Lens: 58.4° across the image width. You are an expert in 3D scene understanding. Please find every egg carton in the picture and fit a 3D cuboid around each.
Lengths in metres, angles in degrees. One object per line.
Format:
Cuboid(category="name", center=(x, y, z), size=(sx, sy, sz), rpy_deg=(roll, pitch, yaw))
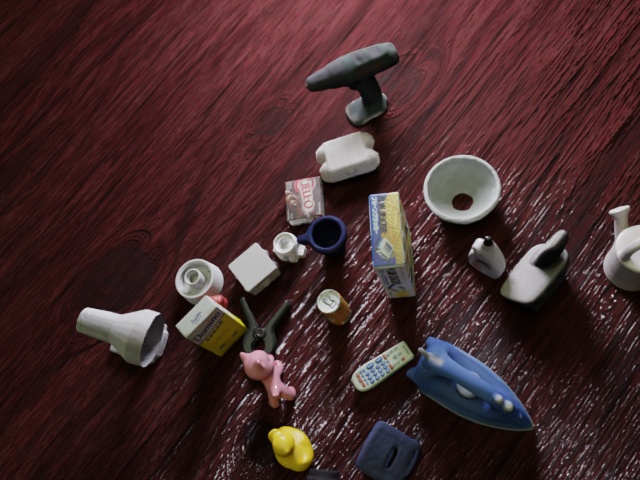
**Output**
Cuboid(category="egg carton", center=(0.067, -0.200, 1.398), size=(0.150, 0.069, 0.107), rpy_deg=(-18, 65, 8))

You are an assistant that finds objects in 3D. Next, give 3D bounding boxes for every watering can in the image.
Cuboid(category="watering can", center=(0.607, 0.017, 1.094), size=(0.101, 0.194, 0.172), rpy_deg=(-41, 64, -4))

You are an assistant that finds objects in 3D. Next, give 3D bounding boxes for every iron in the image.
Cuboid(category="iron", center=(0.294, 0.282, 1.100), size=(0.257, 0.142, 0.119), rpy_deg=(28, 78, 23))

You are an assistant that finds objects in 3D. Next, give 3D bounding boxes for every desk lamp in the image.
Cuboid(category="desk lamp", center=(-0.426, 0.214, 1.282), size=(0.202, 0.214, 0.118), rpy_deg=(10, 71, 19))

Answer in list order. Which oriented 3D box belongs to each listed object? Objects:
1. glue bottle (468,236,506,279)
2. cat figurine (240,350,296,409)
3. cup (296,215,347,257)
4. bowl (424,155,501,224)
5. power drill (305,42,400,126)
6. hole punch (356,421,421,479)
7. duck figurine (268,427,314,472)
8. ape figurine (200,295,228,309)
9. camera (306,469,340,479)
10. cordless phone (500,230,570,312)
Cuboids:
Cuboid(category="glue bottle", center=(0.342, 0.027, 1.173), size=(0.078, 0.173, 0.037), rpy_deg=(29, 78, 24))
Cuboid(category="cat figurine", center=(-0.116, 0.289, 1.221), size=(0.067, 0.118, 0.127), rpy_deg=(-33, 64, 1))
Cuboid(category="cup", center=(0.012, 0.005, 1.315), size=(0.117, 0.095, 0.091), rpy_deg=(-11, 66, 11))
Cuboid(category="bowl", center=(0.318, -0.102, 1.287), size=(0.167, 0.075, 0.167), rpy_deg=(-5, 67, 13))
Cuboid(category="power drill", center=(0.090, -0.373, 1.385), size=(0.229, 0.209, 0.075), rpy_deg=(-31, 64, 2))
Cuboid(category="hole punch", center=(0.135, 0.418, 1.115), size=(0.100, 0.091, 0.109), rpy_deg=(25, 77, 23))
Cuboid(category="duck figurine", center=(-0.064, 0.425, 1.169), size=(0.104, 0.086, 0.077), rpy_deg=(39, 82, 25))
Cuboid(category="ape figurine", center=(-0.250, 0.160, 1.324), size=(0.076, 0.092, 0.078), rpy_deg=(25, 77, 23))
Cuboid(category="camera", center=(0.016, 0.517, 1.101), size=(0.143, 0.101, 0.137), rpy_deg=(-1, 68, 15))
Cuboid(category="cordless phone", center=(0.430, 0.055, 1.131), size=(0.094, 0.185, 0.148), rpy_deg=(33, 80, 25))
